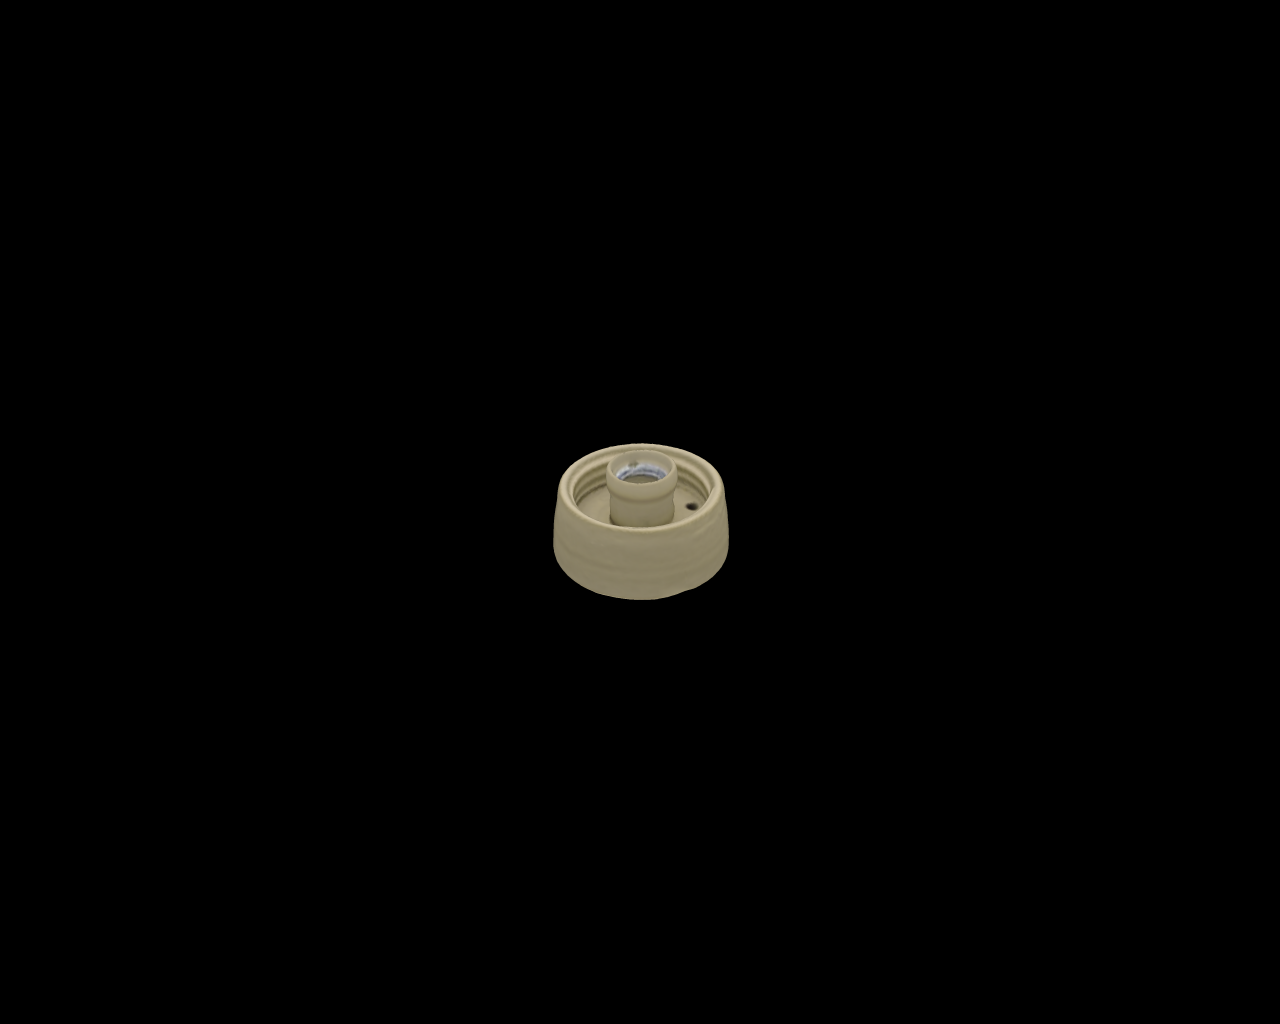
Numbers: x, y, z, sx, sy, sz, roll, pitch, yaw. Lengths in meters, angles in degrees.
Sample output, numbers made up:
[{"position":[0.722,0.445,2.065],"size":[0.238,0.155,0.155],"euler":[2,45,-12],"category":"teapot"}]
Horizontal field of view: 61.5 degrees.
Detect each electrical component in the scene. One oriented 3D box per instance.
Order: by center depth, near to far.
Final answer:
[{"position":[0.001,-0.003,0.650],"size":[0.108,0.060,0.108],"euler":[0,33,0],"category":"electrical component"}]
